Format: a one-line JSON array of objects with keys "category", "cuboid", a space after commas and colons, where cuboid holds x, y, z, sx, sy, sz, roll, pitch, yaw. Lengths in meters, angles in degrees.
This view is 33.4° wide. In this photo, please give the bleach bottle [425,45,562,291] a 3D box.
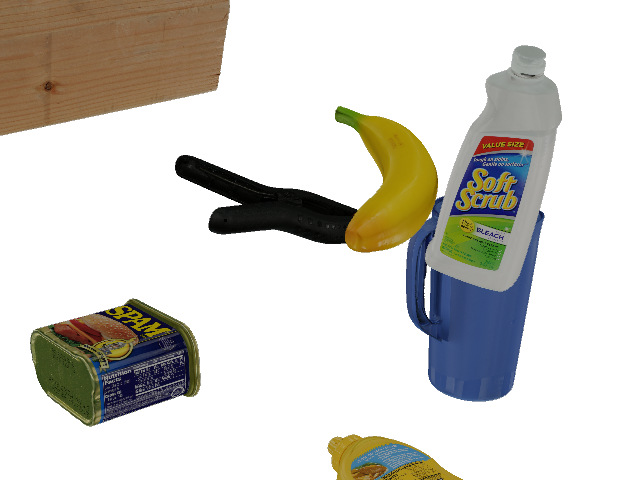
[{"category": "bleach bottle", "cuboid": [0.172, -0.073, 1.044, 0.103, 0.251, 0.068, 21, 38, 19]}]

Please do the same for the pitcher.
[{"category": "pitcher", "cuboid": [0.185, 0.071, 1.304, 0.149, 0.243, 0.144, 8, 20, 13]}]

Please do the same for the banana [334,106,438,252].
[{"category": "banana", "cuboid": [0.047, -0.040, 0.728, 0.069, 0.037, 0.198, 1, 28, -2]}]

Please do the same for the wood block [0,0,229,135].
[{"category": "wood block", "cuboid": [-0.185, -0.159, 0.845, 0.205, 0.091, 0.090, -18, 48, -33]}]

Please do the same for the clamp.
[{"category": "clamp", "cuboid": [-0.040, -0.028, 1.083, 0.209, 0.036, 0.164, 14, 20, -18]}]

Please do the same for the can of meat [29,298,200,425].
[{"category": "can of meat", "cuboid": [-0.150, 0.087, 0.771, 0.083, 0.057, 0.102, -15, 22, -37]}]

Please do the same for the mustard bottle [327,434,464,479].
[{"category": "mustard bottle", "cuboid": [0.071, 0.226, 0.968, 0.096, 0.058, 0.192, -16, 26, -34]}]
